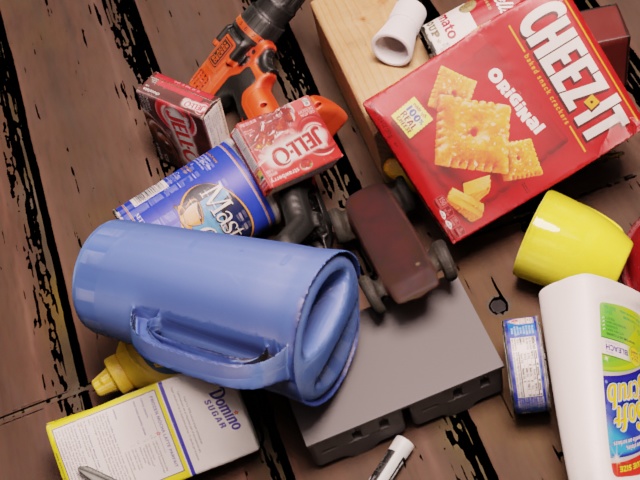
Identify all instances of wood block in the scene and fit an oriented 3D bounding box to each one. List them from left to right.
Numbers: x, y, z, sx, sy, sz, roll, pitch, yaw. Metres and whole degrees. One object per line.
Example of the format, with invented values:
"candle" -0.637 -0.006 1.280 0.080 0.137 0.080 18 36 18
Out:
"wood block" 0.069 -0.177 1.152 0.090 0.091 0.206 -21 56 -2

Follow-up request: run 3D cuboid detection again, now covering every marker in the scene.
"marker" 0.044 0.226 0.941 0.020 0.020 0.121 26 66 25

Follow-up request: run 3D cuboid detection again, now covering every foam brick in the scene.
"foam brick" 0.294 -0.201 1.128 0.051 0.078 0.053 -12 54 5

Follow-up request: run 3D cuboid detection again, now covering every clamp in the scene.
"clamp" -0.007 0.001 1.063 0.039 0.120 0.171 -19 32 16

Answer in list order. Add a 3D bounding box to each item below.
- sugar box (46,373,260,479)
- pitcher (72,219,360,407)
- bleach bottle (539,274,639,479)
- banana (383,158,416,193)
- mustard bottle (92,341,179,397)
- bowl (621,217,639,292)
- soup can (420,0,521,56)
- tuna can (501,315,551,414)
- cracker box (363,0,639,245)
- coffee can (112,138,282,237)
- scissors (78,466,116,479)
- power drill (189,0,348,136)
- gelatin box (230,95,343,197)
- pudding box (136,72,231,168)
"sugar box" -0.152 0.180 0.979 0.176 0.048 0.093 -20 86 -4
"pitcher" -0.097 0.057 0.925 0.243 0.149 0.145 11 73 25
"bleach bottle" 0.245 0.159 0.906 0.068 0.102 0.251 -28 53 42
"banana" 0.166 -0.072 1.083 0.198 0.037 0.069 -14 99 11
"mustard bottle" -0.135 0.095 1.040 0.191 0.058 0.096 -31 66 -8
"bowl" 0.363 0.011 0.990 0.162 0.055 0.162 -6 56 8
"soup can" 0.161 -0.208 1.071 0.102 0.068 0.068 -27 55 11
"tuna can" 0.182 0.111 0.946 0.034 0.086 0.086 -8 57 9
"cracker box" 0.172 -0.119 1.012 0.214 0.072 0.164 -32 96 9
"coffee can" -0.125 -0.024 1.088 0.140 0.103 0.103 -33 57 -10
"scissors" -0.110 0.237 0.942 0.202 0.016 0.096 40 63 14
"power drill" -0.047 -0.175 1.158 0.185 0.057 0.188 -48 55 22
"gelatin box" -0.032 -0.093 1.051 0.089 0.030 0.073 -25 82 -26
"pudding box" -0.141 -0.118 1.145 0.090 0.113 0.039 25 62 25
